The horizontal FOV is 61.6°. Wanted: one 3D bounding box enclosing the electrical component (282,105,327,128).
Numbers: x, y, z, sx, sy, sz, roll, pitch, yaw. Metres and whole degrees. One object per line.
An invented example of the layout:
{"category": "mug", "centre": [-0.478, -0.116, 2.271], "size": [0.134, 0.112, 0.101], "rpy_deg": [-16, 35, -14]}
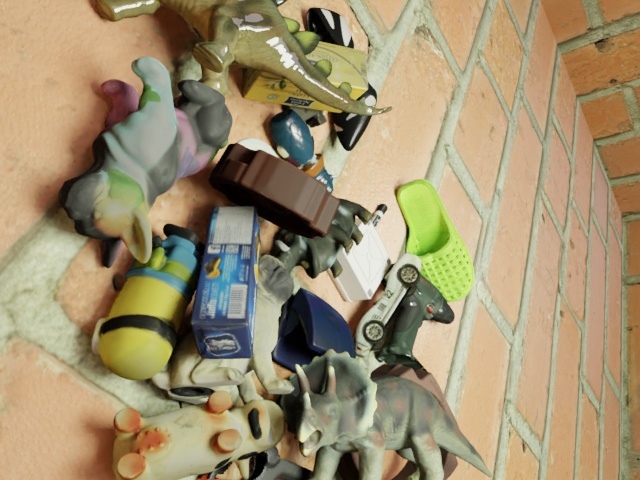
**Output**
{"category": "electrical component", "centre": [-0.027, -0.227, 0.896], "size": [0.078, 0.045, 0.102], "rpy_deg": [-41, 113, -17]}

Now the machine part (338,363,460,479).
{"category": "machine part", "centre": [0.120, 0.319, 0.868], "size": [0.201, 0.087, 0.201], "rpy_deg": [-33, 101, -31]}

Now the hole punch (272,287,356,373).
{"category": "hole punch", "centre": [-0.003, 0.138, 0.803], "size": [0.142, 0.092, 0.116], "rpy_deg": [36, 52, -36]}

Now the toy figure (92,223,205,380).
{"category": "toy figure", "centre": [-0.182, 0.065, 0.595], "size": [0.082, 0.089, 0.180], "rpy_deg": [42, 53, -27]}

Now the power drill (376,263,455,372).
{"category": "power drill", "centre": [0.190, 0.167, 1.038], "size": [0.231, 0.086, 0.207], "rpy_deg": [46, 53, -32]}

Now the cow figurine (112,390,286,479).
{"category": "cow figurine", "centre": [-0.129, 0.225, 0.598], "size": [0.195, 0.127, 0.085], "rpy_deg": [-5, 56, -27]}

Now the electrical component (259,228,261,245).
{"category": "electrical component", "centre": [-0.109, 0.000, 0.754], "size": [0.063, 0.021, 0.094], "rpy_deg": [9, 75, -50]}

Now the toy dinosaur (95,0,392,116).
{"category": "toy dinosaur", "centre": [-0.105, -0.275, 0.677], "size": [0.471, 0.105, 0.198], "rpy_deg": [39, 66, -18]}

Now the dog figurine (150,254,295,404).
{"category": "dog figurine", "centre": [-0.117, 0.099, 0.670], "size": [0.172, 0.121, 0.190], "rpy_deg": [22, 52, -39]}

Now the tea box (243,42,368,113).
{"category": "tea box", "centre": [-0.024, -0.249, 0.813], "size": [0.169, 0.098, 0.068], "rpy_deg": [1, 79, -23]}

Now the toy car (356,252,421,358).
{"category": "toy car", "centre": [0.116, 0.114, 0.931], "size": [0.202, 0.056, 0.073], "rpy_deg": [-55, 164, -16]}

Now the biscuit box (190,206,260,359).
{"category": "biscuit box", "centre": [-0.105, 0.043, 0.628], "size": [0.203, 0.059, 0.062], "rpy_deg": [-93, -178, -49]}

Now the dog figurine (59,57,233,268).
{"category": "dog figurine", "centre": [-0.190, -0.075, 0.611], "size": [0.191, 0.109, 0.219], "rpy_deg": [16, 73, -51]}

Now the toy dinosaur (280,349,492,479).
{"category": "toy dinosaur", "centre": [0.097, 0.254, 0.749], "size": [0.404, 0.131, 0.192], "rpy_deg": [11, 79, -37]}

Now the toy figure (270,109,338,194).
{"category": "toy figure", "centre": [-0.025, -0.134, 0.862], "size": [0.154, 0.064, 0.058], "rpy_deg": [59, 5, -29]}

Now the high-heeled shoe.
{"category": "high-heeled shoe", "centre": [0.026, -0.289, 0.948], "size": [0.145, 0.086, 0.249], "rpy_deg": [26, 58, -41]}

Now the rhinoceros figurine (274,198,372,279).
{"category": "rhinoceros figurine", "centre": [-0.002, -0.002, 0.816], "size": [0.112, 0.073, 0.190], "rpy_deg": [35, 51, 13]}

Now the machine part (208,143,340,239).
{"category": "machine part", "centre": [-0.059, -0.062, 0.698], "size": [0.179, 0.180, 0.056], "rpy_deg": [33, 79, -42]}
